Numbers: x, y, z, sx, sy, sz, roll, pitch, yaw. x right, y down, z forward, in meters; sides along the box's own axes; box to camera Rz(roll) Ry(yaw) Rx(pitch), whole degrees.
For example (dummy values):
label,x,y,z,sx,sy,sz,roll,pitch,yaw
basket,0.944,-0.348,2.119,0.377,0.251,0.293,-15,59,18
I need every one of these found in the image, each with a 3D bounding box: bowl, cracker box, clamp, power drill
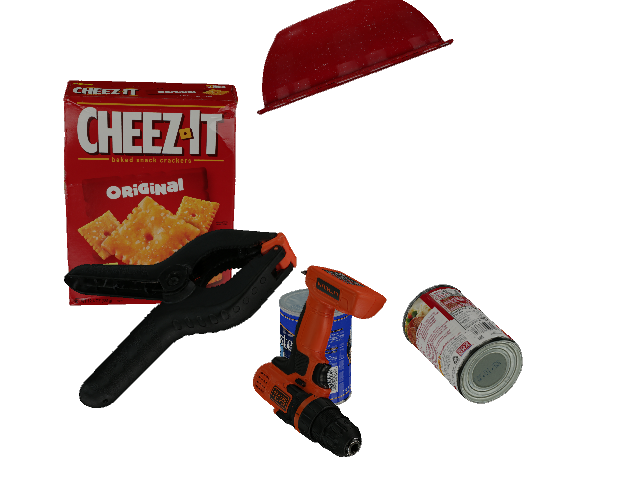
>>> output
label,x,y,z,sx,sy,sz,roll,pitch,yaw
bowl,0.018,-0.150,0.827,0.162,0.055,0.162,-20,7,2
cracker box,-0.166,-0.044,1.049,0.164,0.214,0.072,0,22,-9
clamp,-0.098,0.046,0.730,0.171,0.120,0.039,-18,-35,11
power drill,0.007,0.136,1.241,0.057,0.188,0.185,15,11,-44

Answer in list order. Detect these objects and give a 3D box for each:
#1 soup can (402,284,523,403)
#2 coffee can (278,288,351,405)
label,x,y,z,sx,sy,sz,roll,pitch,yaw
soup can,0.128,0.092,0.968,0.068,0.068,0.102,0,25,-27
coffee can,-0.007,0.149,1.494,0.103,0.140,0.103,0,17,0
